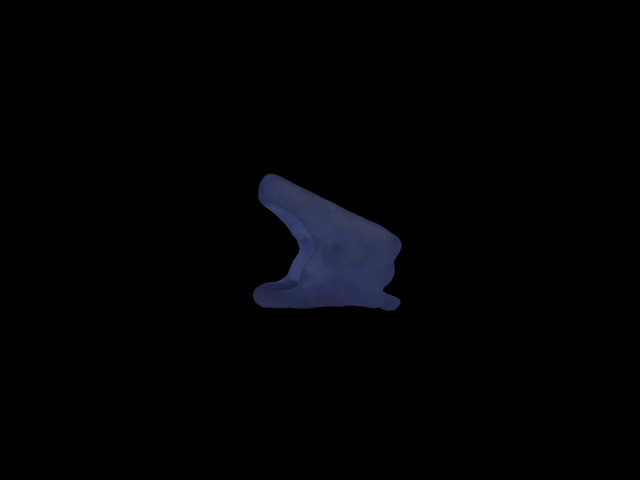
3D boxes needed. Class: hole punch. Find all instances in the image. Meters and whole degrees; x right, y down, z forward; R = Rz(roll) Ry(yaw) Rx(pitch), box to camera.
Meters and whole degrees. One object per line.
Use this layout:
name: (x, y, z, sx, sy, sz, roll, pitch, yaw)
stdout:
hole punch: (0.004, 0.001, 0.400, 0.101, 0.091, 0.108, 0, 0, -9)
